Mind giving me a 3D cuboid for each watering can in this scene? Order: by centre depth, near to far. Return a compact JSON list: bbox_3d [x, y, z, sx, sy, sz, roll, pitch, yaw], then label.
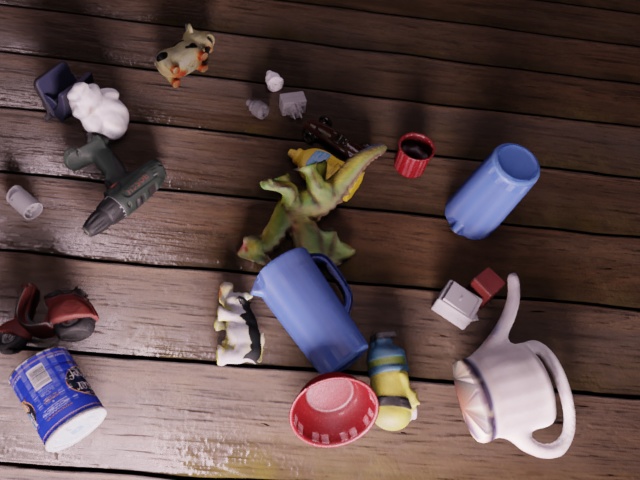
[{"bbox_3d":[0.359,0.244,1.000,0.225,0.353,0.102,-9,-23,-13],"label":"watering can"}]

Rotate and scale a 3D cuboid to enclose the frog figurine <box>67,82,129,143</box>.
[{"bbox_3d":[-0.523,-0.314,1.223,0.123,0.140,0.156,17,-33,2],"label":"frog figurine"}]

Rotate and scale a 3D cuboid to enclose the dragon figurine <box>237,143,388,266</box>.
[{"bbox_3d":[0.004,-0.058,1.158,0.412,0.243,0.121,-19,-1,-11],"label":"dragon figurine"}]
